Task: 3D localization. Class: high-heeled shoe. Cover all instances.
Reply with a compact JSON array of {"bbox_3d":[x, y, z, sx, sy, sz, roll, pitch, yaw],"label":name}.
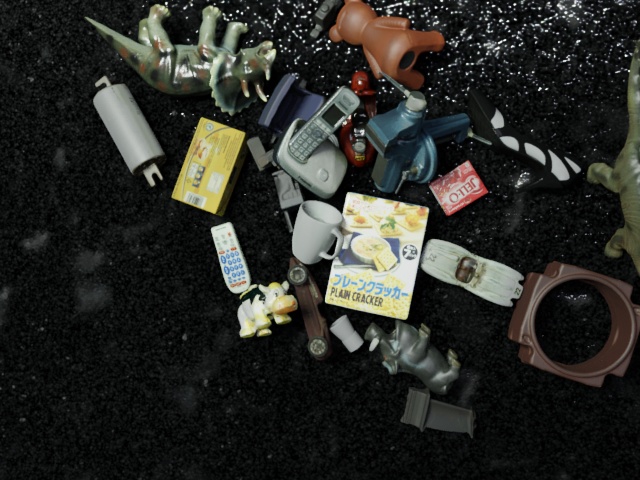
[{"bbox_3d":[0.391,-0.198,1.016,0.145,0.086,0.248,-25,88,-4],"label":"high-heeled shoe"}]

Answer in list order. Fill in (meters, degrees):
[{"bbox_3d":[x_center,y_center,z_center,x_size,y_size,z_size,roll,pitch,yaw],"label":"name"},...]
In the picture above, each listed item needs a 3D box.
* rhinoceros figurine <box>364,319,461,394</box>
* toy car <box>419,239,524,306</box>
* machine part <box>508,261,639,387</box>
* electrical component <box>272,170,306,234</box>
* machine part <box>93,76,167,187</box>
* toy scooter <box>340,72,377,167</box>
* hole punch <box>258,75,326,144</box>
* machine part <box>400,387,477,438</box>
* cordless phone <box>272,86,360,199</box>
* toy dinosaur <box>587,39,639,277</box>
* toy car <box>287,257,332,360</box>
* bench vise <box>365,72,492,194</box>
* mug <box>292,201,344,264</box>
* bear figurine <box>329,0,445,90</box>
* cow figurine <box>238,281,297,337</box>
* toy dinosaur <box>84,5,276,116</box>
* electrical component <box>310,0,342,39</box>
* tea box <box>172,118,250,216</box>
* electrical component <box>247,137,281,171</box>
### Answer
[{"bbox_3d":[0.175,0.215,1.020,0.190,0.073,0.112,35,101,3],"label":"rhinoceros figurine"},{"bbox_3d":[0.287,0.061,1.021,0.202,0.056,0.073,23,90,5],"label":"toy car"},{"bbox_3d":[0.469,0.153,0.990,0.201,0.087,0.201,19,88,5],"label":"machine part"},{"bbox_3d":[-0.053,-0.076,1.041,0.048,0.075,0.119,-18,83,4],"label":"electrical component"},{"bbox_3d":[-0.377,-0.218,1.069,0.079,0.079,0.243,-29,85,2],"label":"machine part"},{"bbox_3d":[0.075,-0.234,1.009,0.075,0.135,0.183,0,89,3],"label":"toy scooter"},{"bbox_3d":[-0.068,-0.251,1.020,0.092,0.116,0.142,23,97,-37],"label":"hole punch"},{"bbox_3d":[0.230,0.330,1.024,0.139,0.039,0.084,15,83,6],"label":"machine part"},{"bbox_3d":[0.018,-0.177,0.959,0.184,0.089,0.146,-42,124,20],"label":"cordless phone"},{"bbox_3d":[0.568,-0.108,0.938,0.105,0.198,0.471,-11,89,0],"label":"toy dinosaur"},{"bbox_3d":[-0.018,0.128,1.024,0.053,0.089,0.202,-15,85,3],"label":"toy car"},{"bbox_3d":[0.190,-0.191,0.986,0.241,0.223,0.129,-19,47,-23],"label":"bench vise"},{"bbox_3d":[-0.002,-0.003,1.008,0.110,0.081,0.107,38,126,25],"label":"mug"},{"bbox_3d":[0.119,-0.387,1.036,0.196,0.132,0.120,50,129,33],"label":"bear figurine"},{"bbox_3d":[-0.099,0.117,1.002,0.068,0.167,0.098,1,64,-36],"label":"cow figurine"},{"bbox_3d":[-0.266,-0.345,1.052,0.405,0.131,0.192,2,87,10],"label":"toy dinosaur"},{"bbox_3d":[0.011,-0.441,1.056,0.021,0.063,0.094,37,92,4],"label":"electrical component"},{"bbox_3d":[-0.212,-0.142,1.058,0.098,0.068,0.169,22,88,4],"label":"tea box"},{"bbox_3d":[-0.106,-0.165,1.040,0.045,0.102,0.078,-23,96,-1],"label":"electrical component"}]
